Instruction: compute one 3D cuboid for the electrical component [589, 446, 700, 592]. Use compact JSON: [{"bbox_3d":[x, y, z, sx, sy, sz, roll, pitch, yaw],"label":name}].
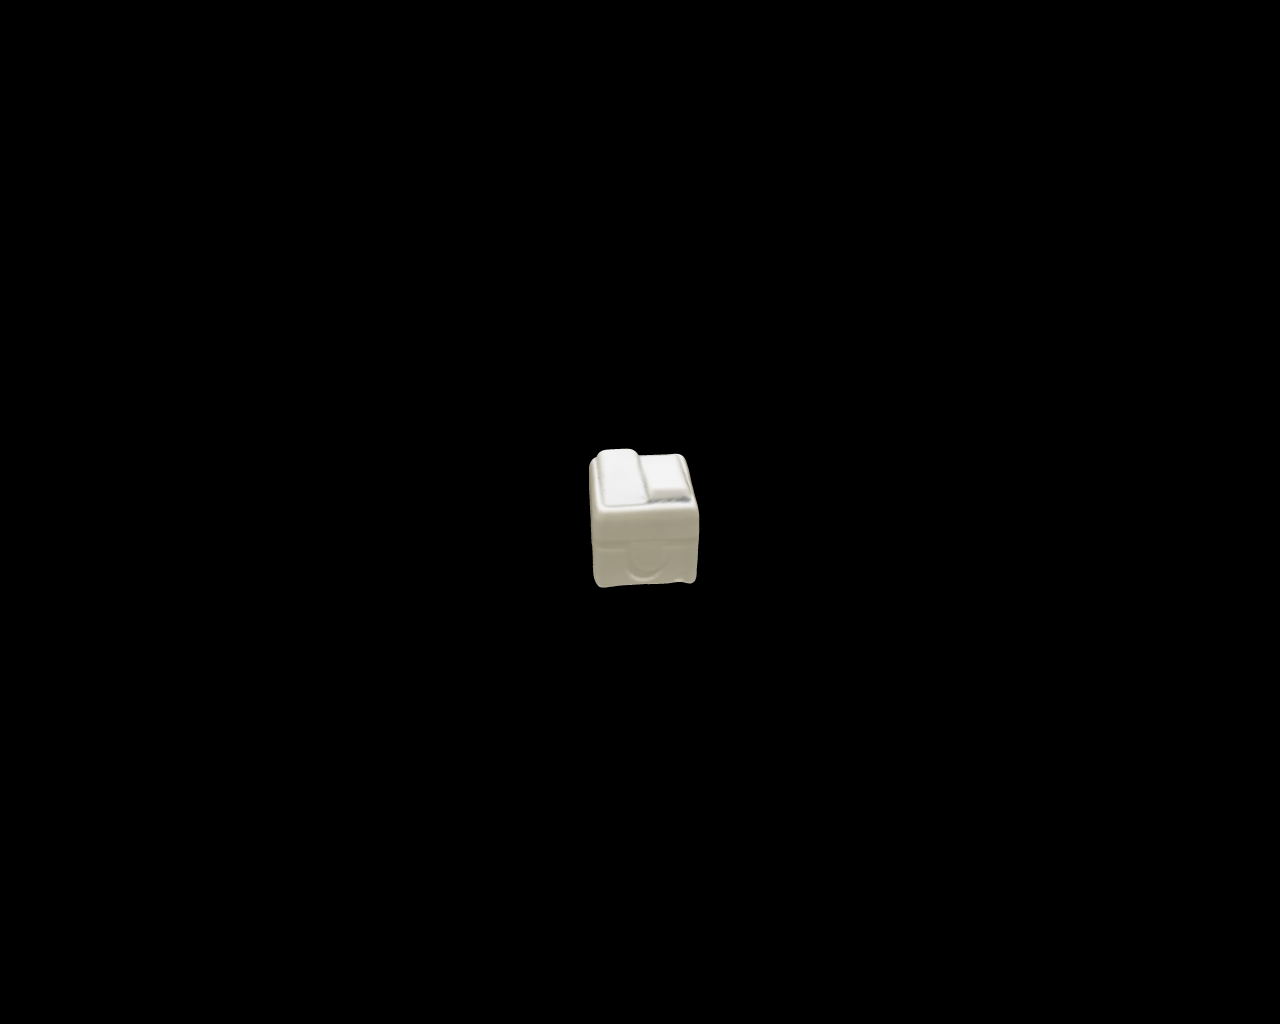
[{"bbox_3d":[0.001,-0.003,0.650,0.062,0.061,0.096,-2,27,-3],"label":"electrical component"}]
